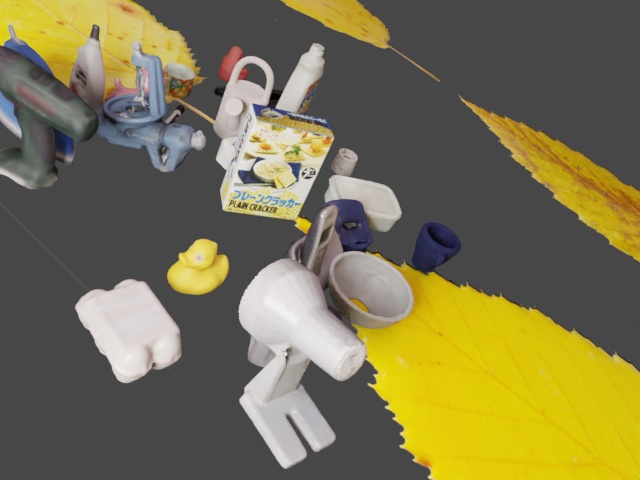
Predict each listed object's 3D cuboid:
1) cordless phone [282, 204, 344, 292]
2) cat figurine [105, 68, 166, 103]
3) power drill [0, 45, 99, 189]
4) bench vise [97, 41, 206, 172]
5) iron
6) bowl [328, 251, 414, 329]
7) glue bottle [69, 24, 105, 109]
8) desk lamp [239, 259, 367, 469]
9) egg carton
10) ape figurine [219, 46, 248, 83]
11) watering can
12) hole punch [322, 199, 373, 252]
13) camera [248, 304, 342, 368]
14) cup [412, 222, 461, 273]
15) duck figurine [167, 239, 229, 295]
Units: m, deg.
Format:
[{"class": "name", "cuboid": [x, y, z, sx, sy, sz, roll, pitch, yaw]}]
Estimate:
[{"class": "cordless phone", "cuboid": [0.009, 0.004, 1.020, 0.094, 0.185, 0.148, 37, 38, 12]}, {"class": "cat figurine", "cuboid": [-0.382, -0.324, 1.216, 0.128, 0.117, 0.067, -16, 55, -43]}, {"class": "power drill", "cuboid": [-0.478, -0.196, 0.929, 0.229, 0.208, 0.075, 25, 37, -3]}, {"class": "bench vise", "cuboid": [-0.311, -0.256, 1.095, 0.208, 0.219, 0.121, 14, 39, -18]}, {"class": "iron", "cuboid": [-0.515, -0.271, 1.049, 0.257, 0.141, 0.119, 43, 39, 19]}, {"class": "bowl", "cuboid": [0.082, 0.103, 1.041, 0.168, 0.074, 0.167, 17, 38, -14]}, {"class": "glue bottle", "cuboid": [-0.463, -0.354, 1.154, 0.078, 0.173, 0.037, 38, 38, 13]}, {"class": "desk lamp", "cuboid": [-0.030, 0.161, 0.786, 0.118, 0.213, 0.202, -15, 54, -42]}, {"class": "egg carton", "cuboid": [-0.264, 0.124, 0.801, 0.107, 0.069, 0.150, -20, 57, -45]}, {"class": "ape figurine", "cuboid": [-0.225, -0.463, 1.501, 0.077, 0.092, 0.076, 45, 40, 21]}, {"class": "watering can", "cuboid": [-0.164, -0.312, 1.276, 0.101, 0.194, 0.172, 13, 39, -19]}, {"class": "hole punch", "cuboid": [0.053, -0.022, 1.156, 0.109, 0.091, 0.101, -7, 49, -37]}, {"class": "camera", "cuboid": [-0.034, 0.129, 0.915, 0.137, 0.100, 0.143, 19, 38, -12]}, {"class": "cup", "cuboid": [0.236, 0.032, 1.206, 0.092, 0.095, 0.118, 22, 37, -8]}, {"class": "duck figurine", "cuboid": [-0.192, 0.035, 0.939, 0.105, 0.086, 0.077, -12, 52, -41]}]
